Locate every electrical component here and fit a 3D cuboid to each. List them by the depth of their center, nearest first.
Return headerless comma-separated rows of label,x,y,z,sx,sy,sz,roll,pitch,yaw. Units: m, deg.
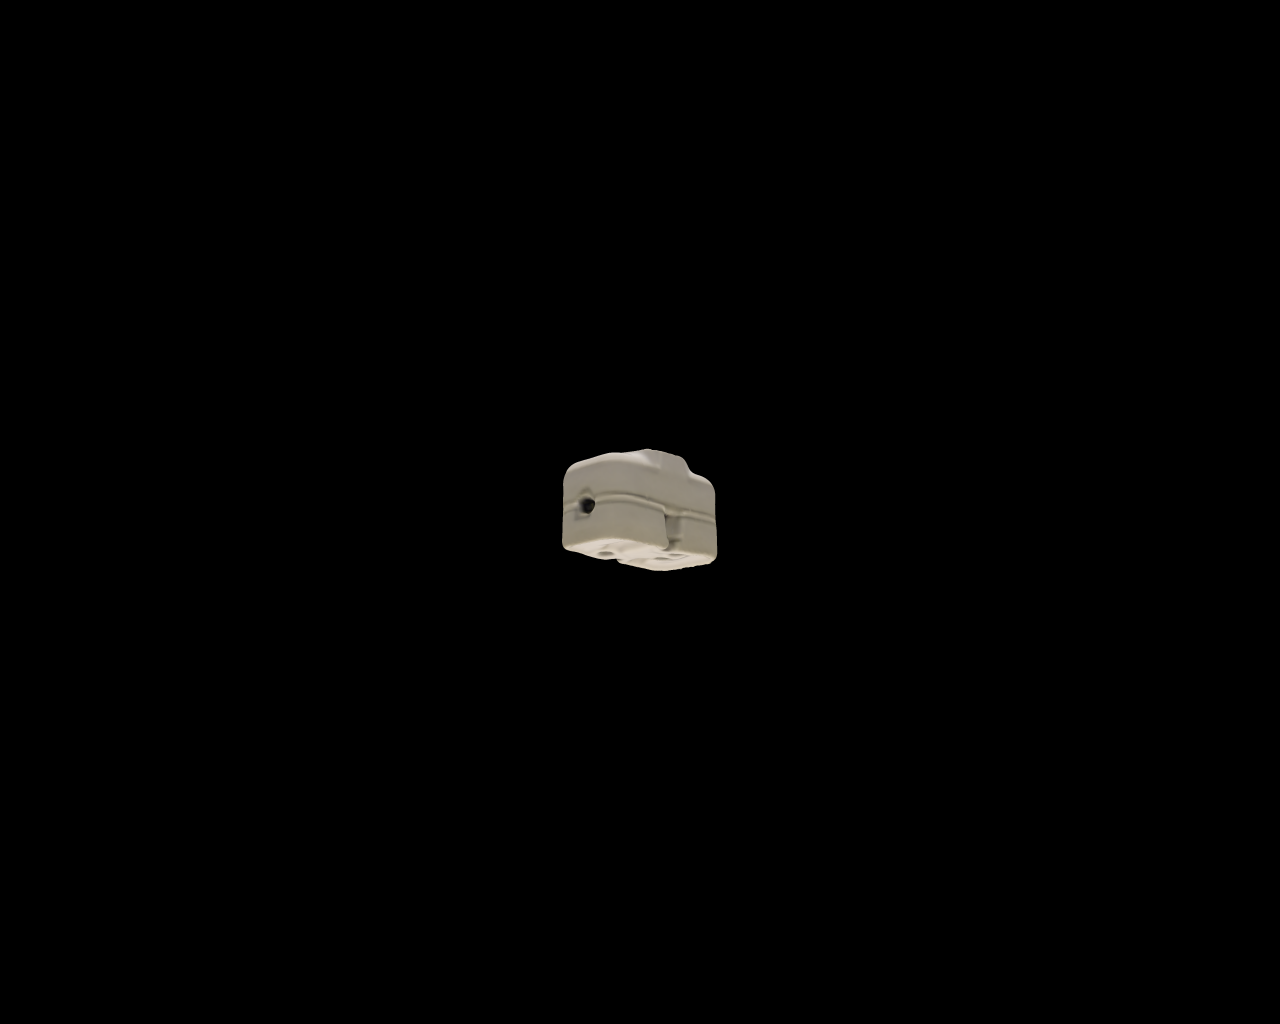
electrical component,0.001,-0.003,0.650,0.053,0.059,0.095,-14,-20,42
